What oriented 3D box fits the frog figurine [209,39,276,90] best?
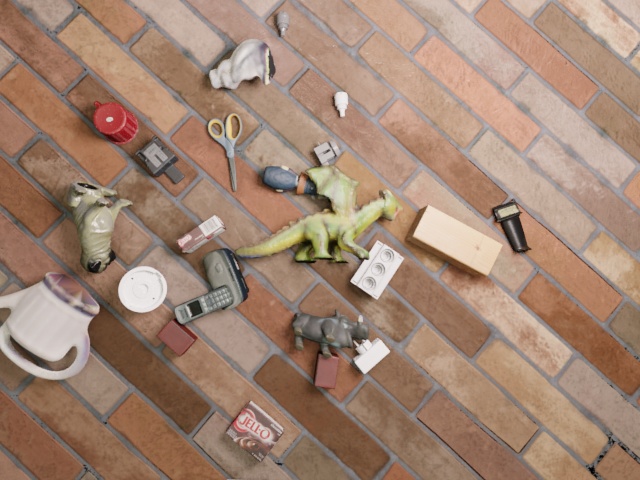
[{"bbox_3d":[-0.201,-0.441,1.295,0.159,0.120,0.141,1,52,5],"label":"frog figurine"}]

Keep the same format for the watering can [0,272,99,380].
[{"bbox_3d":[-0.672,0.169,1.205,0.348,0.103,0.225,38,83,1],"label":"watering can"}]

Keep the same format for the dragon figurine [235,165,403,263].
[{"bbox_3d":[0.004,-0.063,1.261,0.410,0.121,0.244,3,84,-5],"label":"dragon figurine"}]
